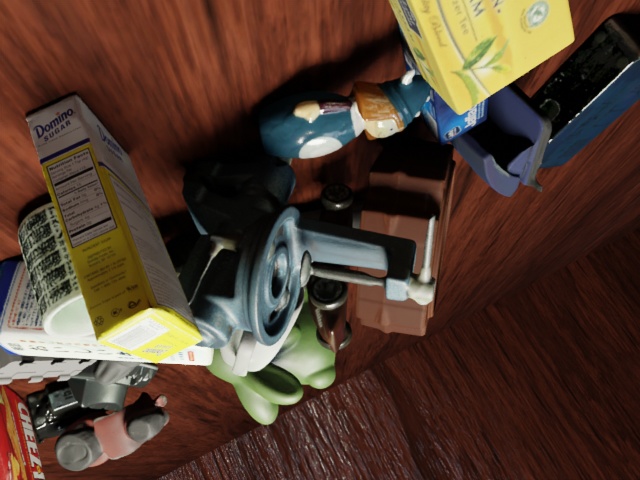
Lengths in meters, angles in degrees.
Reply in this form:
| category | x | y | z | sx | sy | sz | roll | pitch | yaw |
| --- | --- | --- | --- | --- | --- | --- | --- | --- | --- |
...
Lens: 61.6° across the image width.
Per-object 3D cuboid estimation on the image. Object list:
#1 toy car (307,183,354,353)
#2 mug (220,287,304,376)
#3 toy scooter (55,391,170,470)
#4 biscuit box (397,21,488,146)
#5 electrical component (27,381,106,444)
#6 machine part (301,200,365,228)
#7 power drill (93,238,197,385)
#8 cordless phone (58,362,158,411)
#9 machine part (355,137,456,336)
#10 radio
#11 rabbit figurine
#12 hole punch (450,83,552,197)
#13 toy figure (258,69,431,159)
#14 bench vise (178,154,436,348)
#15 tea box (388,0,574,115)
| category | x | y | z | sx | sy | sz | roll | pitch | yaw |
| --- | --- | --- | --- | --- | --- | --- | --- | --- | --- |
| toy car | 0.013 | 0.027 | 0.592 | 0.053 | 0.202 | 0.089 | 2 | 138 | 6 |
| mug | -0.067 | 0.093 | 0.550 | 0.081 | 0.110 | 0.107 | 12 | 129 | -8 |
| toy scooter | -0.309 | 0.288 | 0.841 | 0.184 | 0.075 | 0.135 | -20 | -175 | 8 |
| biscuit box | 0.122 | -0.166 | 0.514 | 0.063 | 0.059 | 0.202 | -31 | 159 | 5 |
| electrical component | -0.401 | 0.265 | 0.858 | 0.115 | 0.058 | 0.134 | -18 | 157 | -32 |
| machine part | -0.001 | -0.002 | 0.714 | 0.243 | 0.079 | 0.079 | -15 | 155 | -34 |
| power drill | -0.166 | 0.093 | 0.706 | 0.207 | 0.086 | 0.232 | 5 | 129 | -49 |
| cordless phone | -0.262 | 0.151 | 0.770 | 0.184 | 0.089 | 0.146 | -39 | 158 | -6 |
| machine part | 0.106 | -0.007 | 0.633 | 0.201 | 0.087 | 0.200 | -53 | 149 | -59 |
| radio | 0.367 | -0.195 | 0.746 | 0.131 | 0.073 | 0.229 | -12 | 152 | -35 |
| rabbit figurine | -0.074 | 0.149 | 0.686 | 0.170 | 0.159 | 0.121 | 3 | 141 | -33 |
| hole punch | 0.200 | -0.116 | 0.644 | 0.092 | 0.142 | 0.115 | -28 | 145 | -8 |
| toy figure | 0.024 | -0.110 | 0.478 | 0.155 | 0.057 | 0.064 | -10 | -162 | 9 |
| bench vise | -0.016 | 0.005 | 0.478 | 0.241 | 0.224 | 0.128 | 9 | 132 | 15 |
| tea box | 0.092 | -0.179 | 0.348 | 0.098 | 0.068 | 0.169 | -33 | 133 | 10 |
